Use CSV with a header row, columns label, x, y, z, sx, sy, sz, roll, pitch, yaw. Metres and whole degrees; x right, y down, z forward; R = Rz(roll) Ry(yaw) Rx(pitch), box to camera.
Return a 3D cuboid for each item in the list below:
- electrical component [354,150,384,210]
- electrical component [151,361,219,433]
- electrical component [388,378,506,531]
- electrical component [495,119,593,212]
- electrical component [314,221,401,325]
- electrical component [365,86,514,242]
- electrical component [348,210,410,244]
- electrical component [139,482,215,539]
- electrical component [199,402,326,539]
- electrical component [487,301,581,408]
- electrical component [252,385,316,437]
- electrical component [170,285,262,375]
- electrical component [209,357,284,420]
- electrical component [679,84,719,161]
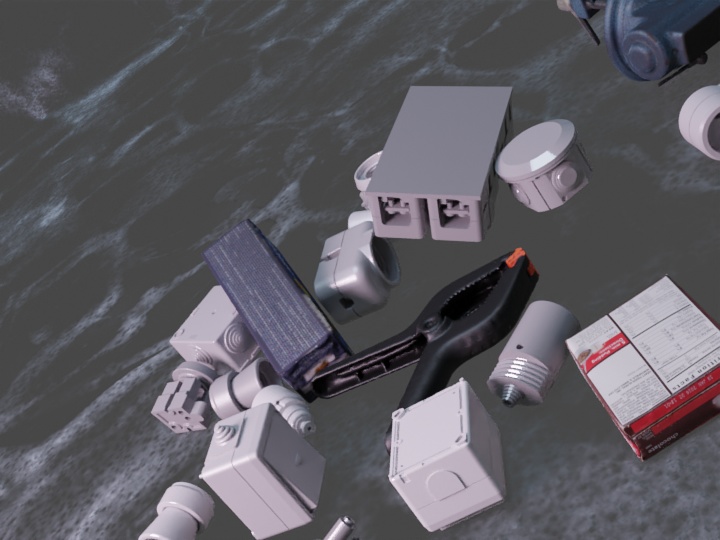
label,x,y,z,sx,sy,sz,roll,pitch,yaw
electrical component,0.031,-0.089,1.129,0.078,0.057,0.058,-12,36,40
electrical component,-0.165,0.122,1.041,0.066,0.048,0.055,-14,42,38
electrical component,0.062,0.126,0.746,0.062,0.061,0.096,-29,20,16
electrical component,0.168,-0.096,0.979,0.080,0.051,0.080,-29,28,17
electrical component,0.000,0.000,1.025,0.059,0.053,0.095,-24,29,25
electrical component,0.083,-0.104,1.040,0.105,0.060,0.186,3,41,17
electrical component,0.023,-0.045,1.082,0.055,0.045,0.045,-19,31,31
electrical component,-0.149,0.208,0.882,0.045,0.045,0.055,-16,33,36
electrical component,-0.074,0.149,0.827,0.061,0.096,0.061,-24,29,23
electrical component,0.124,0.066,0.780,0.043,0.043,0.081,-5,41,47
electrical component,-0.061,0.124,0.915,0.040,0.040,0.078,-46,28,-17
electrical component,-0.136,0.059,1.102,0.100,0.048,0.099,-4,41,48
electrical component,-0.104,0.111,0.984,0.055,0.045,0.045,-26,28,22
electrical component,0.322,-0.149,0.875,0.138,0.052,0.073,-33,26,6
